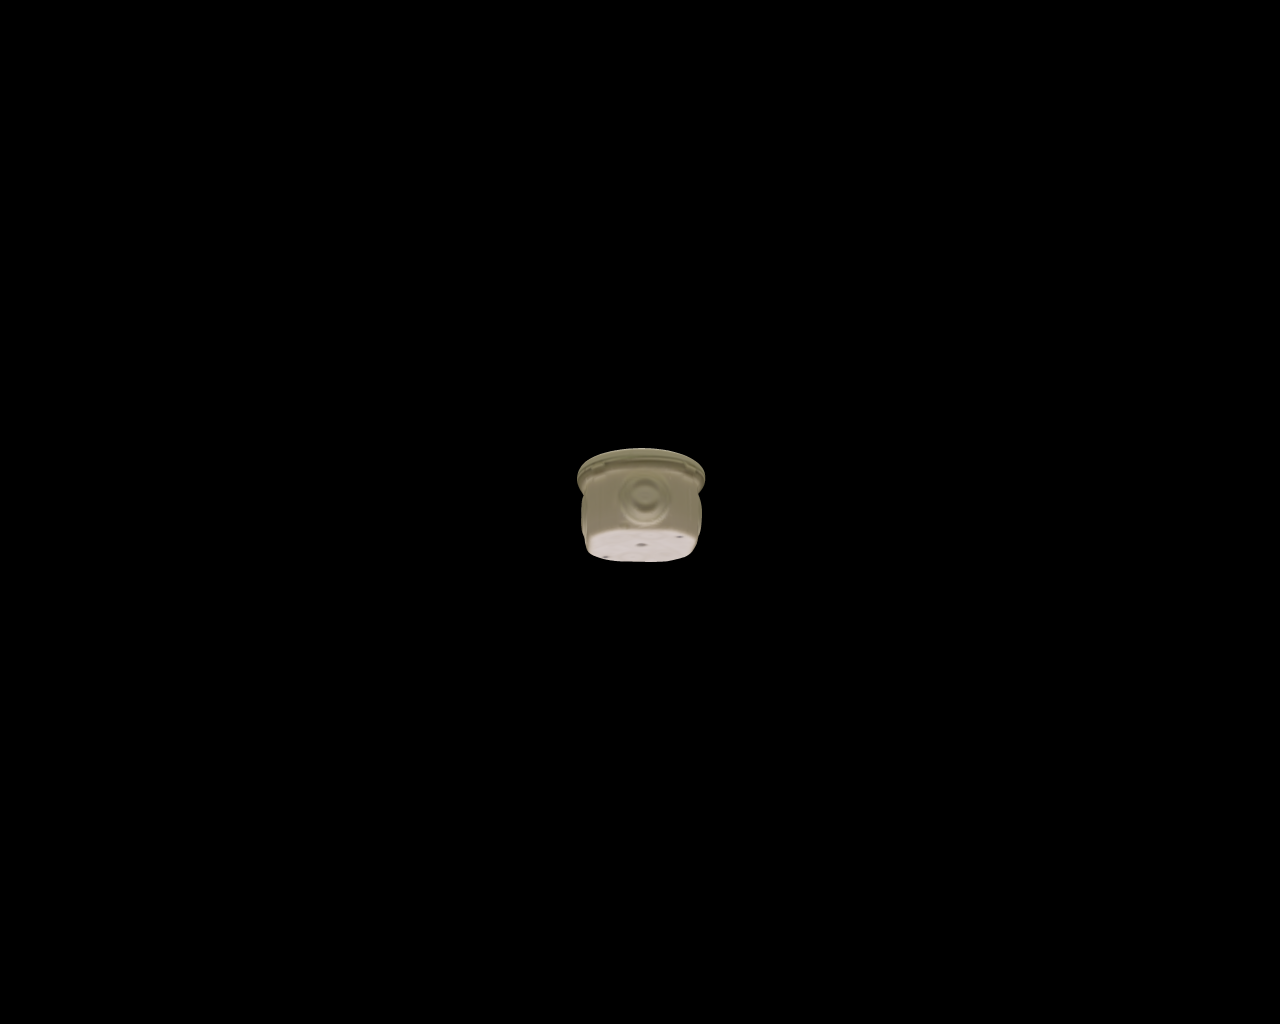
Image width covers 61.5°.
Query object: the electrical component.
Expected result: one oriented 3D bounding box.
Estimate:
[{"bbox_3d":[0.001,-0.003,0.650,0.080,0.051,0.080,0,-19,0],"label":"electrical component"}]
